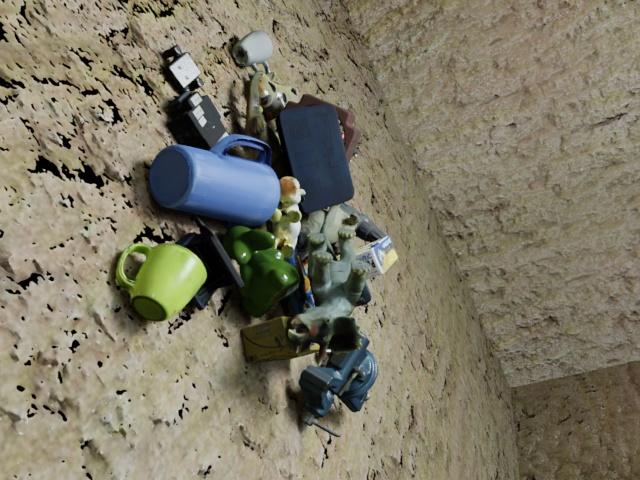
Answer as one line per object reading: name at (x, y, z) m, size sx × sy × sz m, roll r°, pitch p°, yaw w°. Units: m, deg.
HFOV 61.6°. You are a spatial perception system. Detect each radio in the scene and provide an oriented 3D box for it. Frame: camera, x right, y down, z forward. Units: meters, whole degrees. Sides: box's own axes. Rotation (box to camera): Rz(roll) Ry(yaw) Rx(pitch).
radio at (-0.010, -0.181, 1.194) m, size 0.073 × 0.131 × 0.229 m, roll -159°, pitch -125°, yaw -80°

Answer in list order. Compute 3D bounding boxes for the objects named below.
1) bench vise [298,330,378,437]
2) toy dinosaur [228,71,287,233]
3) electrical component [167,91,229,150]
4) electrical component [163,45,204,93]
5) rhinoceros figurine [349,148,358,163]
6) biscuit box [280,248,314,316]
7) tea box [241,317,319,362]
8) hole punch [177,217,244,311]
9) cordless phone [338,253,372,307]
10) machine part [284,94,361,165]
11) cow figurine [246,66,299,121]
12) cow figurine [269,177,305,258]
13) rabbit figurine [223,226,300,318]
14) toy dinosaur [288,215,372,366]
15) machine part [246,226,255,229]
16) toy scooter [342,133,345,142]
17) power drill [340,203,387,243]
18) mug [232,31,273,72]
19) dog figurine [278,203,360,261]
bench vise at (0.052, 0.317, 1.153) m, size 0.223 × 0.129 × 0.240 m, roll -65°, pitch 146°, yaw -26°
toy dinosaur at (-0.135, -0.200, 1.232) m, size 0.198 × 0.105 × 0.471 m, roll 23°, pitch 59°, yaw -70°
electrical component at (-0.240, -0.225, 1.063) m, size 0.134 × 0.058 × 0.115 m, roll 59°, pitch 23°, yaw -23°
electrical component at (-0.280, -0.342, 1.095) m, size 0.102 × 0.045 × 0.078 m, roll 50°, pitch 58°, yaw -34°
rhinoceros figurine at (0.020, -0.201, 1.470) m, size 0.112 × 0.190 × 0.073 m, roll 49°, pitch 28°, yaw -1°
biscuit box at (-0.051, 0.123, 1.192) m, size 0.202 × 0.059 × 0.063 m, roll 69°, pitch 22°, yaw -2°
tea box at (-0.065, 0.195, 1.054) m, size 0.169 × 0.098 × 0.068 m, roll 23°, pitch 51°, yaw -63°
hole punch at (-0.198, 0.045, 0.916) m, size 0.142 × 0.092 × 0.116 m, roll 59°, pitch -9°, yaw -20°
cordless phone at (0.077, 0.104, 1.494) m, size 0.184 × 0.089 × 0.146 m, roll -88°, pitch 154°, yaw -81°
machine part at (-0.010, -0.256, 1.382) m, size 0.200 × 0.202 × 0.087 m, roll -67°, pitch 170°, yaw 13°
cow figurine at (-0.122, -0.386, 1.430) m, size 0.195 × 0.086 × 0.127 m, roll -26°, pitch 102°, yaw -65°
cow figurine at (-0.067, -0.056, 1.121) m, size 0.098 × 0.068 × 0.167 m, roll -63°, pitch 166°, yaw -69°
rabbit figurine at (-0.130, 0.043, 1.014) m, size 0.170 × 0.121 × 0.159 m, roll 49°, pitch -16°, yaw 12°
toy dinosaur at (0.023, 0.092, 1.069) m, size 0.405 × 0.131 × 0.192 m, roll -81°, pitch -179°, yaw -71°
machine part at (-0.135, 0.025, 1.118) m, size 0.084 × 0.039 × 0.138 m, roll -18°, pitch 90°, yaw -59°
toy scooter at (0.000, -0.196, 1.280) m, size 0.075 × 0.135 × 0.184 m, roll 49°, pitch 32°, yaw -69°
power drill at (0.064, -0.067, 1.477) m, size 0.207 × 0.086 × 0.232 m, roll 15°, pitch 18°, yaw -45°
mug at (-0.178, -0.482, 1.403) m, size 0.107 × 0.081 × 0.109 m, roll -49°, pitch 124°, yaw -51°
dog figurine at (-0.006, -0.006, 1.302) m, size 0.172 × 0.121 × 0.190 m, roll 45°, pitch 73°, yaw -33°
